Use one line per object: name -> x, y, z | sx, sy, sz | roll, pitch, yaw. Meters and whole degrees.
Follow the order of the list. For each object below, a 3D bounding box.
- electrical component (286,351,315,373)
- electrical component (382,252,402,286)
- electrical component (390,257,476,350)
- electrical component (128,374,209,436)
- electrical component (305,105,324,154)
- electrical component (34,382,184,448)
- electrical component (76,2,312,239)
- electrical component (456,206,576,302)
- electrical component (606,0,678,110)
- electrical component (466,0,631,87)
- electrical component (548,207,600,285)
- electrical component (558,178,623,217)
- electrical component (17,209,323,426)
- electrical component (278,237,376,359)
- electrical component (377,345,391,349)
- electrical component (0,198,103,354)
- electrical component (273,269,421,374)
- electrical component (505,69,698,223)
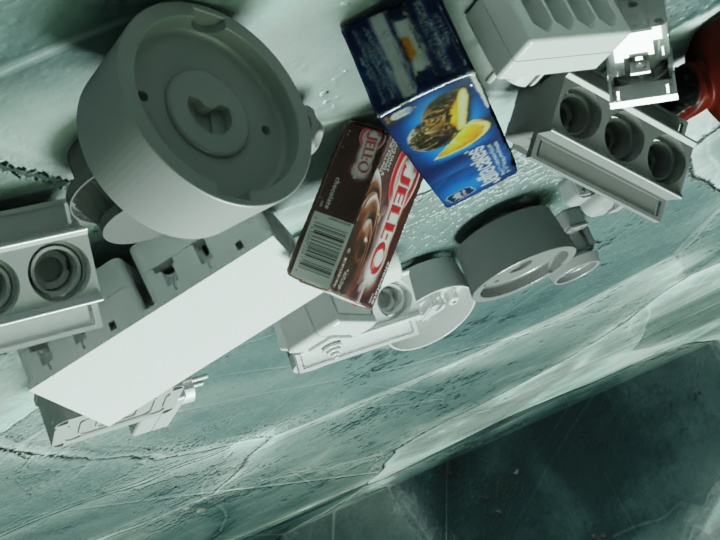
electrical component -> -0.049, 0.069, 1.059 | 0.055, 0.047, 0.055 | -22, 163, -7
electrical component -> 0.000, 0.000, 0.932 | 0.078, 0.040, 0.040 | -20, 162, -12
electrical component -> 0.064, 0.032, 1.070 | 0.099, 0.064, 0.099 | -22, 163, -7
electrical component -> -0.180, 0.113, 1.016 | 0.076, 0.047, 0.083 | -14, 160, -29
electrical component -> -0.048, -0.075, 0.658 | 0.035, 0.035, 0.061 | -13, 162, -32
electrical component -> -0.215, 0.099, 0.912 | 0.113, 0.057, 0.078 | -16, 161, -25
electrical component -> -0.084, -0.067, 0.519 | 0.108, 0.108, 0.060 | -5, 161, -46
electrical component -> 0.144, -0.021, 1.026 | 0.108, 0.060, 0.108 | -22, 163, -7
electrical component -> 0.177, -0.144, 0.688 | 0.042, 0.081, 0.063 | -8, 138, 16
electrical component -> 0.104, -0.137, 0.652 | 0.083, 0.047, 0.075 | -12, 159, -33
electrical component -> 0.215, -0.021, 1.126 | 0.058, 0.057, 0.078 | -15, 161, -27
electrical component -> 0.223, -0.085, 0.949 | 0.078, 0.058, 0.057 | -13, 162, -33
electrical component -> -0.132, 0.023, 0.743 | 0.186, 0.060, 0.105 | -32, 154, 3
electrical component -> -0.030, 0.024, 0.867 | 0.061, 0.096, 0.062 | -33, 161, 26
electrical component -> 0.006, 0.060, 1.112 | 0.043, 0.043, 0.081 | -32, 161, 24
electrical component -> -0.219, 0.009, 0.617 | 0.121, 0.078, 0.063 | -15, -170, -27
electrical component -> -0.016, 0.038, 0.983 | 0.121, 0.078, 0.063 | -17, -177, -23
electrical component -> 0.170, -0.092, 0.767 | 0.121, 0.078, 0.063 | 22, 170, -25
